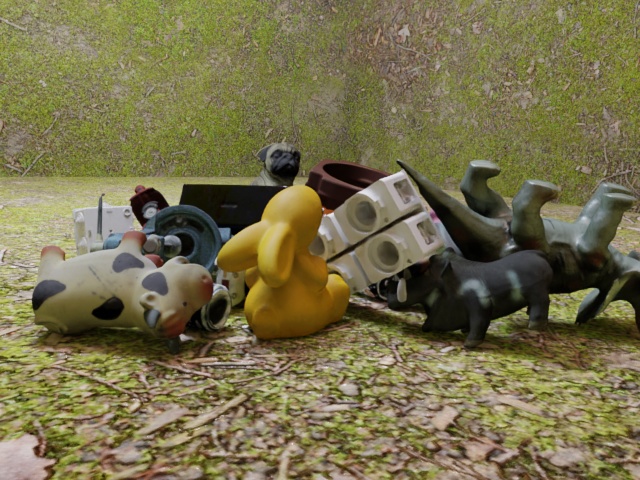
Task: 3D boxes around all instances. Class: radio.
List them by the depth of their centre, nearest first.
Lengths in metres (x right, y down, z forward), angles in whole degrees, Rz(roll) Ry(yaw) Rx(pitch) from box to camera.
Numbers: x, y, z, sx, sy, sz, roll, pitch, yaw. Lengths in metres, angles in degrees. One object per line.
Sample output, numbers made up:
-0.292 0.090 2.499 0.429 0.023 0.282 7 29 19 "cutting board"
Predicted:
-0.116 -0.040 0.902 0.230 0.073 0.131 6 -11 31 "radio"

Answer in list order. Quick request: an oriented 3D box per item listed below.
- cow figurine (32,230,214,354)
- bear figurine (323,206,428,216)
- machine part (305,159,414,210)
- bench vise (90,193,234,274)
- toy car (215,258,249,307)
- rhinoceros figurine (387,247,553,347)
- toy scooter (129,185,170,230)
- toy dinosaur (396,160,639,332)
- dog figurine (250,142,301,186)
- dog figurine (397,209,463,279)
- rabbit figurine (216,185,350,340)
-0.209 0.058 0.569 0.195 0.085 0.127 -8 50 6 "cow figurine"
0.067 -0.015 0.919 0.196 0.131 0.120 23 54 5 "bear figurine"
0.078 -0.087 1.069 0.202 0.087 0.201 19 22 7 "machine part"
-0.240 0.007 0.777 0.224 0.128 0.240 9 -1 -3 "bench vise"
-0.107 0.040 0.770 0.056 0.073 0.202 5 10 4 "toy car"
0.173 0.062 0.627 0.190 0.112 0.073 -12 9 21 "rhinoceros figurine"
-0.294 -0.037 0.971 0.075 0.135 0.184 -31 17 -11 "toy scooter"
0.276 0.012 0.682 0.405 0.192 0.131 10 17 0 "toy dinosaur"
-0.125 -0.095 1.049 0.172 0.190 0.121 1 4 -7 "dog figurine"
0.188 0.043 0.792 0.109 0.191 0.219 -11 28 42 "dog figurine"
-0.045 0.021 0.631 0.122 0.173 0.162 14 10 32 "rabbit figurine"
